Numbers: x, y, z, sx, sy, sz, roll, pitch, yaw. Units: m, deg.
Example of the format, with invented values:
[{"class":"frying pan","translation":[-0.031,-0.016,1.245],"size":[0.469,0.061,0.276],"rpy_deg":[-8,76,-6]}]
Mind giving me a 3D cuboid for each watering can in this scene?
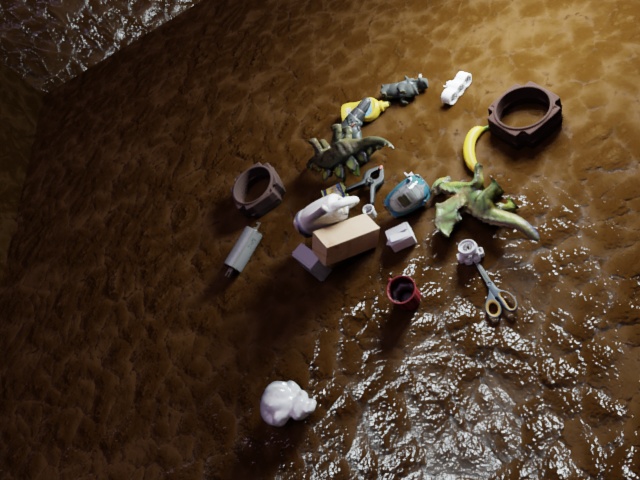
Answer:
[{"class":"watering can","translation":[0.005,-0.086,1.709],"size":[0.222,0.350,0.104],"rpy_deg":[-27,87,24]}]

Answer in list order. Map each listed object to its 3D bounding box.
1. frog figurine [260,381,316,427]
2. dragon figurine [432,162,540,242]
[{"class":"frog figurine","translation":[-0.098,0.495,1.546],"size":[0.159,0.120,0.140],"rpy_deg":[-1,41,41]},{"class":"dragon figurine","translation":[0.474,-0.088,1.606],"size":[0.241,0.120,0.420],"rpy_deg":[-36,43,16]}]
